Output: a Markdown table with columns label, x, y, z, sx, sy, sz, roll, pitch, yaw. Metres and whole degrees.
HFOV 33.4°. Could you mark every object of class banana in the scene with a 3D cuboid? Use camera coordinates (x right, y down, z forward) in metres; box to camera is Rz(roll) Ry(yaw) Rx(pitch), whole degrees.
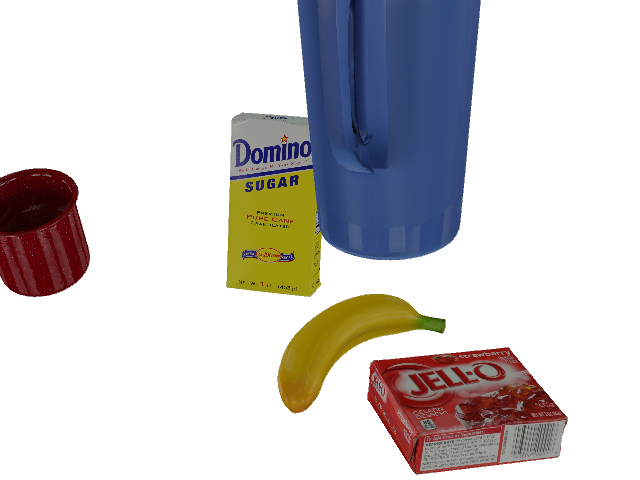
| label | x | y | z | sx | sy | sz | roll | pitch | yaw |
| --- | --- | --- | --- | --- | --- | --- | --- | --- | --- |
| banana | 0.019 | 0.078 | 0.833 | 0.070 | 0.037 | 0.197 | 16 | 26 | 36 |

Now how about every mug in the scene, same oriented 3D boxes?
| label | x | y | z | sx | sy | sz | roll | pitch | yaw |
| --- | --- | --- | --- | --- | --- | --- | --- | --- | --- |
| mug | -0.255 | -0.012 | 0.957 | 0.093 | 0.081 | 0.117 | -12 | 41 | -7 |

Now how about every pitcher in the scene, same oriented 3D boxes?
| label | x | y | z | sx | sy | sz | roll | pitch | yaw |
| --- | --- | --- | --- | --- | --- | --- | --- | --- | --- |
| pitcher | 0.044 | -0.108 | 0.754 | 0.149 | 0.243 | 0.145 | -13 | 28 | -21 |

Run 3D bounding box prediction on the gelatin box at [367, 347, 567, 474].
| label | x | y | z | sx | sy | sz | roll | pitch | yaw |
| --- | --- | --- | --- | --- | --- | --- | --- | --- | --- |
| gelatin box | 0.079 | 0.092 | 0.589 | 0.089 | 0.030 | 0.073 | -3 | 26 | -17 |

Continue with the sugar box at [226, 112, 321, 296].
| label | x | y | z | sx | sy | sz | roll | pitch | yaw |
| --- | --- | --- | --- | --- | --- | --- | --- | --- | --- |
| sugar box | -0.044 | -0.036 | 1.073 | 0.093 | 0.176 | 0.048 | 5 | 16 | 12 |
